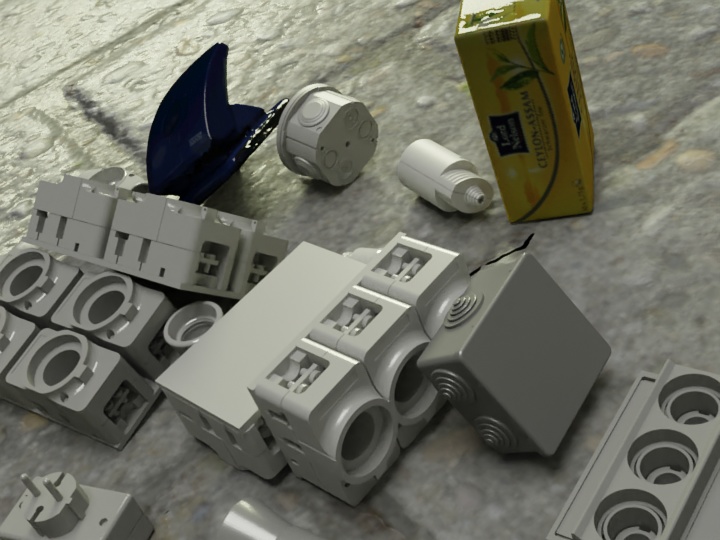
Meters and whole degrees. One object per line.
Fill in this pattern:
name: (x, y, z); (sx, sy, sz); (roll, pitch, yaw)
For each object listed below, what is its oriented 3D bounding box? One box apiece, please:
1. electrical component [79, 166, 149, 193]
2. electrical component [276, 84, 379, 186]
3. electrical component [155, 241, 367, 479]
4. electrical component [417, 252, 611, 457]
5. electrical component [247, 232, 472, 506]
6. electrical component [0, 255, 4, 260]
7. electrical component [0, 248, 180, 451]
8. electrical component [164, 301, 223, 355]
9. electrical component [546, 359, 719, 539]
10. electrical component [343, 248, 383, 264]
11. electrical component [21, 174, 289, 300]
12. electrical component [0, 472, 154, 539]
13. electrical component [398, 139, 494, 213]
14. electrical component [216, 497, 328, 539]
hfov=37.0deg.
electrical component: (-0.232, -0.052, 0.966); (0.077, 0.044, 0.079); (15, 51, 38)
electrical component: (-0.027, -0.114, 0.914); (0.051, 0.080, 0.080); (27, 59, 38)
electrical component: (-0.048, 0.060, 0.734); (0.089, 0.061, 0.150); (21, 55, 41)
electrical component: (0.092, 0.053, 0.649); (0.048, 0.099, 0.099); (-18, 29, 55)
electrical component: (0.014, 0.062, 0.680); (0.062, 0.089, 0.150); (20, 55, 40)
electrical component: (-0.332, 0.016, 0.928); (0.048, 0.066, 0.055); (22, 56, -3)
electrical component: (-0.228, 0.052, 0.817); (0.186, 0.060, 0.105); (13, 60, 36)
electrical component: (-0.110, 0.057, 0.773); (0.045, 0.055, 0.045); (-13, 39, 11)
electrical component: (0.163, 0.116, 0.568); (0.079, 0.063, 0.121); (13, 50, 36)
electrical component: (0.000, 0.000, 0.804); (0.061, 0.035, 0.035); (5, 46, 33)
electrical component: (-0.160, -0.027, 0.842); (0.186, 0.105, 0.060); (14, 90, 36)
electrical component: (-0.188, 0.154, 0.680); (0.083, 0.075, 0.047); (3, 45, 28)
electrical component: (0.070, -0.069, 0.844); (0.043, 0.043, 0.081); (-35, 41, -16)
electrical component: (-0.047, 0.165, 0.629); (0.065, 0.044, 0.044); (16, 52, 32)
